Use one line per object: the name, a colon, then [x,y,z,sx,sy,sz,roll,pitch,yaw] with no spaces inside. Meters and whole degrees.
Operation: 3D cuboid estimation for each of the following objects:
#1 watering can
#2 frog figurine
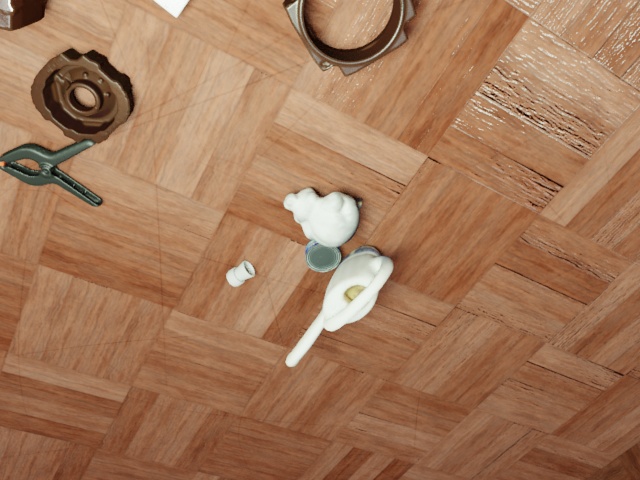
watering can: [0.048,0.142,1.205,0.103,0.228,0.343,42,115,-7]
frog figurine: [0.003,-0.057,1.126,0.158,0.125,0.135,21,141,-31]
